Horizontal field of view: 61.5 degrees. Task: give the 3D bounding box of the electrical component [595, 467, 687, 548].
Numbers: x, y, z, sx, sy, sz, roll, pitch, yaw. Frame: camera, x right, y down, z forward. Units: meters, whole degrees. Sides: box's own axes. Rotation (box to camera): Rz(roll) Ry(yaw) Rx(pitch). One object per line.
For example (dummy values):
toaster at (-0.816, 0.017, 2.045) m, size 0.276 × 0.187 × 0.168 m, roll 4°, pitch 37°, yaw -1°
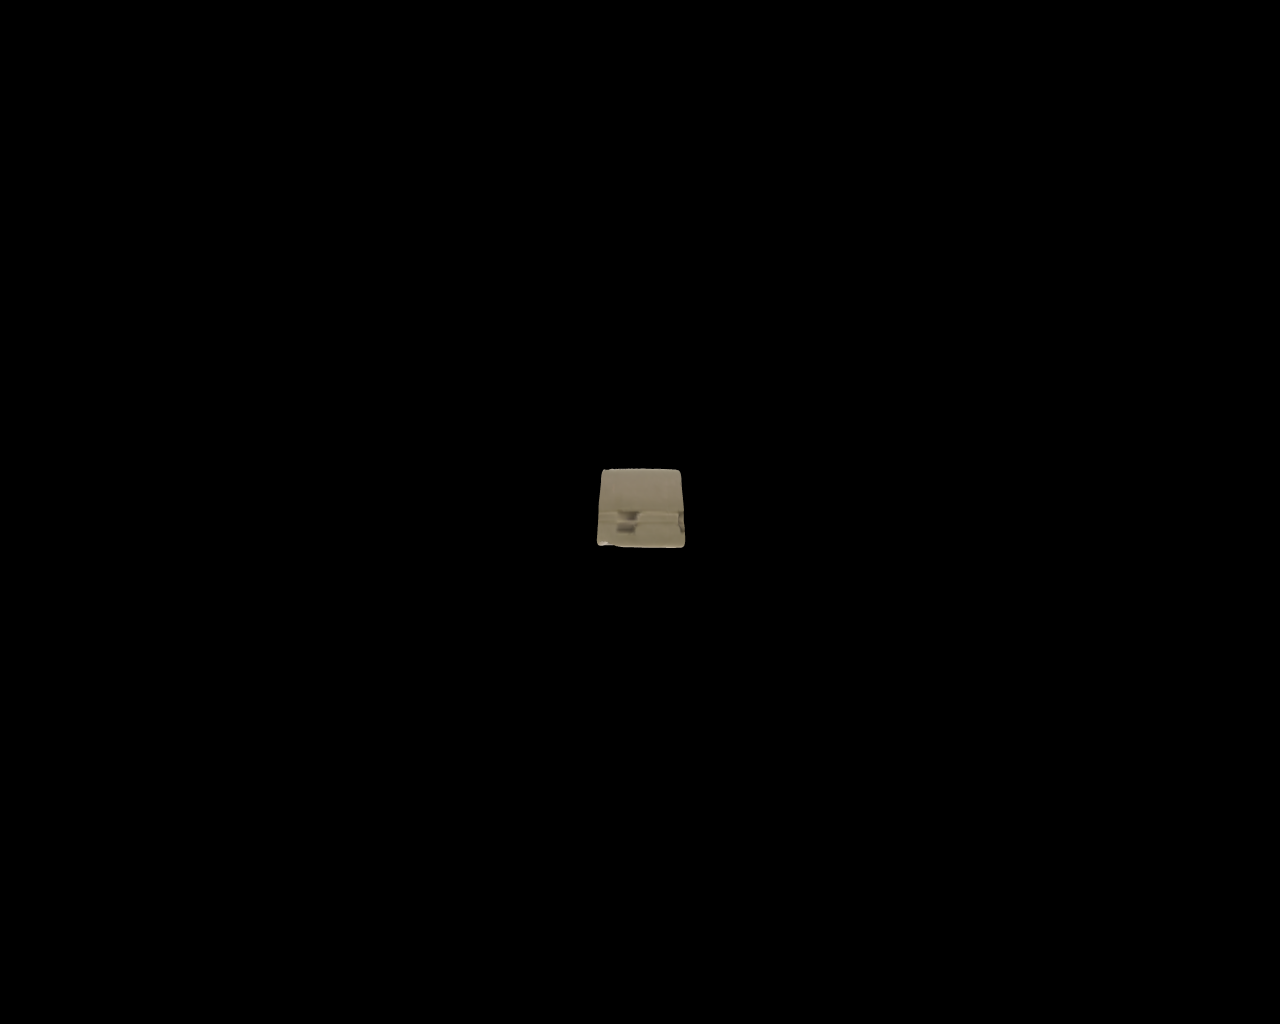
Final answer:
electrical component at (0.001, -0.003, 0.650) m, size 0.055 × 0.047 × 0.055 m, roll 0°, pitch 0°, yaw 0°
